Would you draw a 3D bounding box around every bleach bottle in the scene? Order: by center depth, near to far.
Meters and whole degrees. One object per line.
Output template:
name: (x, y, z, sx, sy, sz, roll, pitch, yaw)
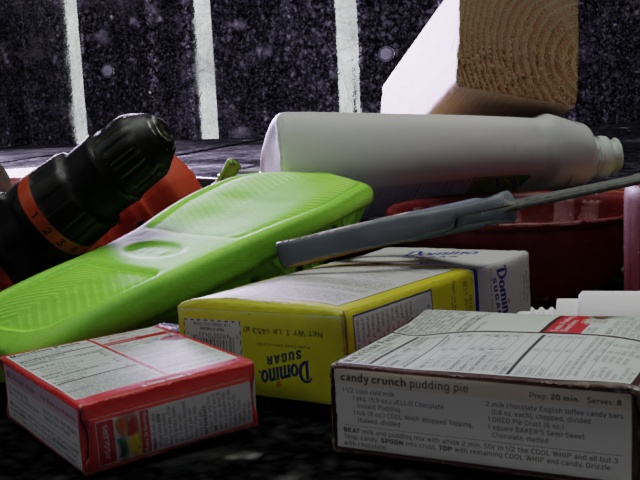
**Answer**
bleach bottle: (0.088, -0.052, 0.754, 0.250, 0.068, 0.103, -2, -15, -11)

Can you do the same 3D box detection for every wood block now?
wood block: (0.117, -0.116, 0.838, 0.090, 0.090, 0.206, 7, -15, -10)

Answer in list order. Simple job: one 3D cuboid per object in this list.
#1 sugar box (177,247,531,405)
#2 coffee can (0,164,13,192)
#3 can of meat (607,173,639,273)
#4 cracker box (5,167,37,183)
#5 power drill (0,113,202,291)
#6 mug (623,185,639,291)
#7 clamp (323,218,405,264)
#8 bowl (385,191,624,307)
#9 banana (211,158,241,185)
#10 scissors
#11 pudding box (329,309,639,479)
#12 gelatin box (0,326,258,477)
sugar box: (0.024, 0.036, 0.515, 0.094, 0.048, 0.175, 1, 6, 36)
coffee can: (-0.282, -0.004, 0.696, 0.140, 0.103, 0.102, -1, 9, 16)
can of meat: (0.220, -0.011, 0.726, 0.083, 0.057, 0.102, -12, 11, -34)
cracker box: (-0.281, -0.025, 0.947, 0.164, 0.072, 0.214, -3, 8, -2)
power drill: (-0.137, -0.015, 0.648, 0.185, 0.057, 0.187, -34, -5, 15)
mug: (0.194, 0.010, 0.502, 0.117, 0.081, 0.093, -8, 9, -28)
clamp: (-0.005, 0.001, 0.790, 0.172, 0.039, 0.120, 0, 19, 21)
bowl: (0.121, 0.005, 0.649, 0.162, 0.055, 0.162, -3, 8, 0)
banana: (-0.102, -0.025, 0.916, 0.037, 0.069, 0.198, 34, -11, -15)
scissors: (0.079, -0.013, 0.523, 0.202, 0.016, 0.096, -12, -1, 12)
pudding box: (0.072, 0.055, 0.395, 0.114, 0.039, 0.089, -1, 10, 29)
gelatin box: (-0.078, 0.061, 0.429, 0.073, 0.030, 0.089, -10, 11, -34)
